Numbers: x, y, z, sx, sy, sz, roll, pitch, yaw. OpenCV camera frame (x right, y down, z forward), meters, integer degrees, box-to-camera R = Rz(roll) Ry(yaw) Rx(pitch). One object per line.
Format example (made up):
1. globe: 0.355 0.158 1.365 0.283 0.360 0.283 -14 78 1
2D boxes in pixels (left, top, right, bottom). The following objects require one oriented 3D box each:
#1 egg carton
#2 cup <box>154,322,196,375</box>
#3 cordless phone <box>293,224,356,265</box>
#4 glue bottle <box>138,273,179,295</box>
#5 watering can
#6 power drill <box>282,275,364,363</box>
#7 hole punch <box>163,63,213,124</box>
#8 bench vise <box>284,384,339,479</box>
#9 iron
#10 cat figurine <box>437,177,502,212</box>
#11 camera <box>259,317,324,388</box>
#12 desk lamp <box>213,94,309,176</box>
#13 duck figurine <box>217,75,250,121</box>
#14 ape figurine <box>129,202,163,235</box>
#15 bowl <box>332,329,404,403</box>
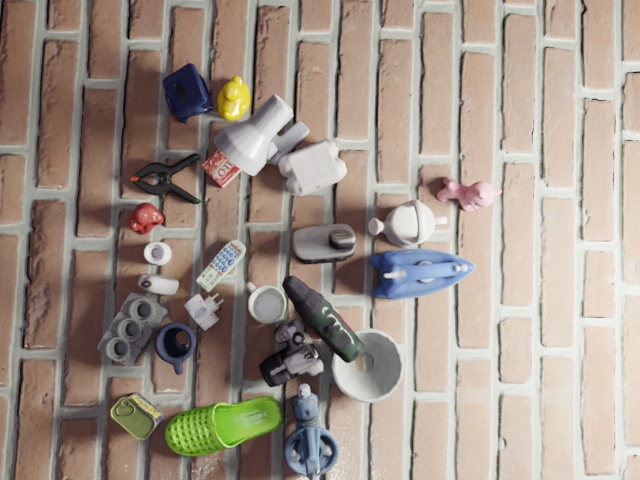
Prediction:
1. egg carton: -0.017 -0.171 1.362 0.150 0.069 0.107 -24 87 -3
2. cup: -0.320 0.245 1.309 0.091 0.095 0.118 -9 86 -2
3. cordless phone: 0.012 0.005 1.293 0.147 0.185 0.094 -9 86 -2
4. glue bottle: -0.370 0.098 1.278 0.078 0.173 0.037 17 85 0
5. watering can: 0.201 -0.035 1.298 0.173 0.194 0.101 -28 87 -4
6. power drill: 0.001 0.170 1.268 0.075 0.208 0.229 -44 88 -4
7. hole punch: -0.316 -0.346 1.354 0.101 0.091 0.109 -22 87 -3
8. bench vise: -0.034 0.431 1.242 0.121 0.219 0.207 -26 87 -3
9. iron: 0.249 0.072 1.318 0.258 0.141 0.119 -7 86 -2
10. cat figurine: 0.352 -0.112 1.347 0.128 0.117 0.067 20 85 0
11. camera: -0.076 0.267 1.313 0.137 0.100 0.143 -28 87 -4
12. desk lamp: -0.129 -0.238 1.291 0.118 0.213 0.203 44 86 2
13. duck figurine: -0.209 -0.340 1.360 0.077 0.086 0.105 20 85 0
14. ape figurine: -0.407 -0.053 1.329 0.078 0.092 0.076 2 86 -2
15. bowl: 0.108 0.287 1.331 0.167 0.074 0.167 0 86 -2
